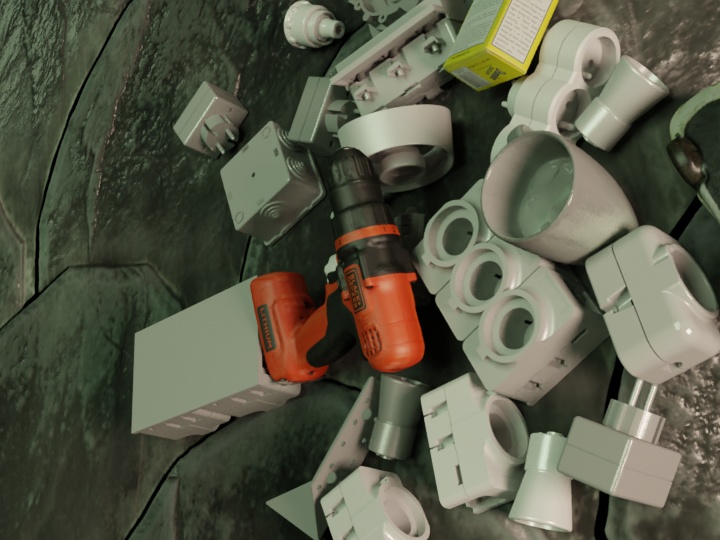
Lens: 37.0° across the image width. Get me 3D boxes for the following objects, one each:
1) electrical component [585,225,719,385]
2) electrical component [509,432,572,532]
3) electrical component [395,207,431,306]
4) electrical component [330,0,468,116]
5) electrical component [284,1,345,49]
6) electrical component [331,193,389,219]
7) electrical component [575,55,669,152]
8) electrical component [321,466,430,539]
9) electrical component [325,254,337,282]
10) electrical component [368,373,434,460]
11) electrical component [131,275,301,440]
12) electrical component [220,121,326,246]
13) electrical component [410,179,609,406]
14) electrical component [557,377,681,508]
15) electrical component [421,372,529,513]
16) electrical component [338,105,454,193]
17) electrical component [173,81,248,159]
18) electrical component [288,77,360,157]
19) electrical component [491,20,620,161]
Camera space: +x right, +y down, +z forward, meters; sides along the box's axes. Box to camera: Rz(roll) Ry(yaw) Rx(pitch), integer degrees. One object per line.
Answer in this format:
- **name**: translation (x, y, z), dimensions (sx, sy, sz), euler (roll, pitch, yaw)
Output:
- **electrical component**: translation (0.201, 0.021, 0.727), dimensions (0.059, 0.054, 0.095), euler (-35, 52, 31)
- **electrical component**: translation (0.132, 0.147, 0.757), dimensions (0.044, 0.044, 0.065), euler (-3, 68, 45)
- **electrical component**: translation (0.041, -0.014, 0.911), dimensions (0.043, 0.043, 0.081), euler (-10, 67, 43)
- **electrical component**: translation (0.045, -0.185, 0.959), dimensions (0.121, 0.079, 0.063), euler (-30, 76, 34)
- **electrical component**: translation (-0.043, -0.246, 1.090), dimensions (0.062, 0.048, 0.048), euler (19, 88, 41)
- **electrical component**: translation (0.004, -0.057, 0.973), dimensions (0.061, 0.035, 0.035), euler (-41, 49, 22)
- **electrical component**: translation (0.193, -0.121, 0.804), dimensions (0.065, 0.044, 0.044), euler (-51, 45, 24)
- **electrical component**: translation (0.016, 0.204, 0.844), dimensions (0.056, 0.050, 0.089), euler (-44, 48, 24)
- **electrical component**: translation (0.000, 0.000, 0.954), dimensions (0.061, 0.035, 0.035), euler (-6, 70, 41)
- **electrical component**: translation (0.031, 0.121, 0.870), dimensions (0.044, 0.044, 0.065), euler (14, 89, 47)
- **electrical component**: translation (-0.138, 0.090, 1.038), dimensions (0.186, 0.060, 0.105), euler (-24, 58, 37)
- **electrical component**: translation (-0.089, -0.087, 1.068), dimensions (0.100, 0.048, 0.099), euler (-40, 50, 27)
- **electrical component**: translation (0.109, 0.014, 0.818), dimensions (0.089, 0.062, 0.150), euler (-47, 47, 21)
- **electrical component**: translation (0.177, 0.109, 0.708), dimensions (0.047, 0.066, 0.076), euler (18, 87, 48)
- **electrical component**: translation (0.089, 0.127, 0.801), dimensions (0.056, 0.050, 0.089), euler (-31, 55, 34)
- **electrical component**: translation (0.032, -0.109, 0.922), dimensions (0.099, 0.099, 0.064), euler (-26, 64, 36)
- **electrical component**: translation (-0.155, -0.152, 1.162), dimensions (0.065, 0.047, 0.076), euler (-53, 45, 16)
- **electrical component**: translation (-0.020, -0.143, 1.021), dimensions (0.077, 0.047, 0.065), euler (15, 85, 47)
- **electrical component**: translation (0.142, -0.132, 0.850), dimensions (0.074, 0.052, 0.138), euler (30, 96, 47)
